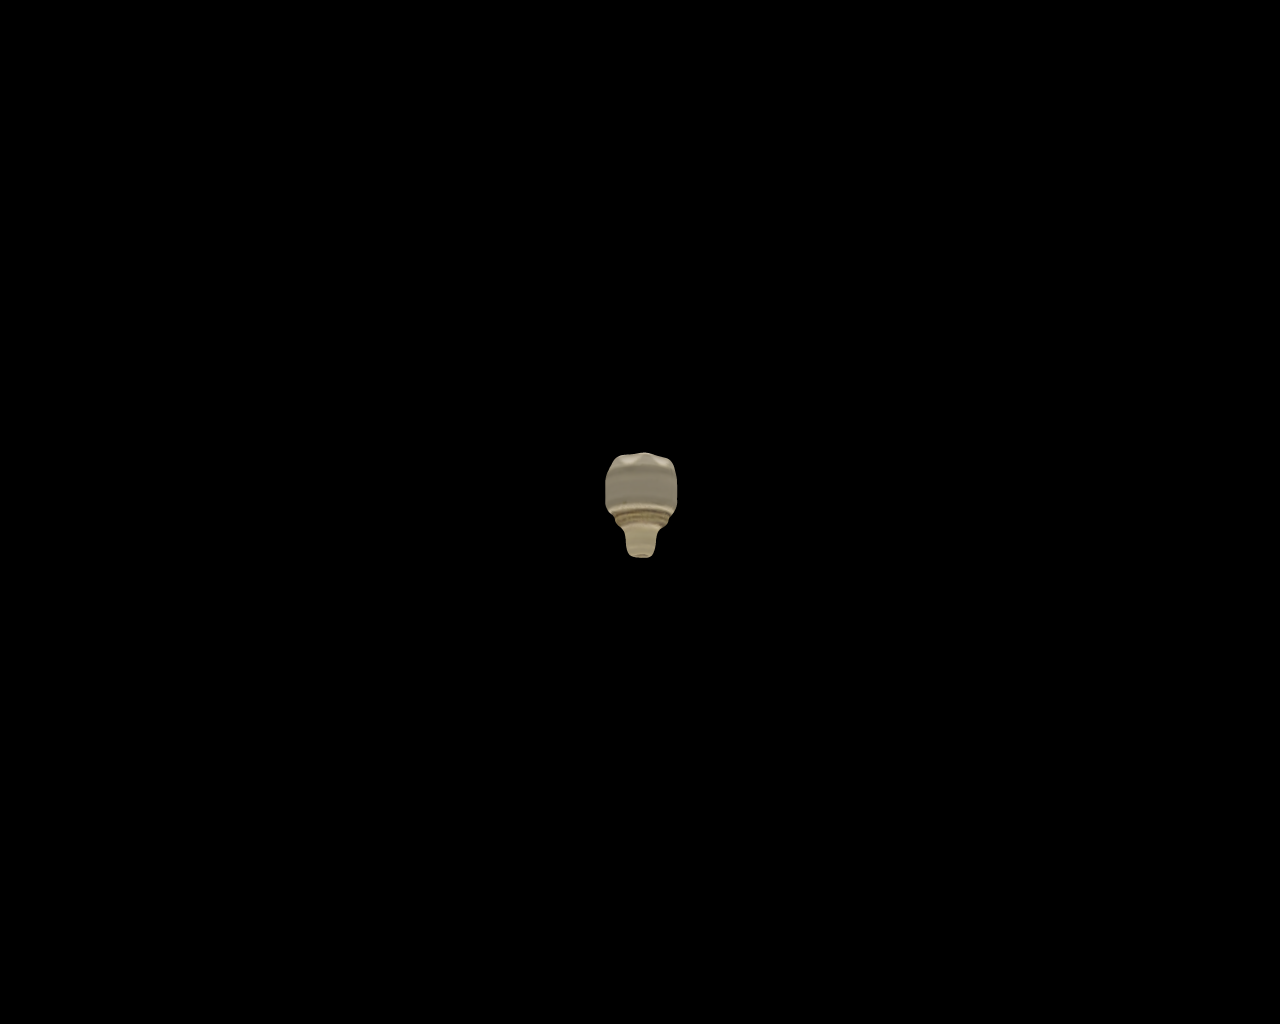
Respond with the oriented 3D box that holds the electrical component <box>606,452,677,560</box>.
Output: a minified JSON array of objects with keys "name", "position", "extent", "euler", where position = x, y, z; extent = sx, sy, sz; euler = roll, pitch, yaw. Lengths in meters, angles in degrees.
[{"name":"electrical component","position":[0.001,-0.003,0.650],"extent":[0.043,0.062,0.043],"euler":[0,-14,0]}]
